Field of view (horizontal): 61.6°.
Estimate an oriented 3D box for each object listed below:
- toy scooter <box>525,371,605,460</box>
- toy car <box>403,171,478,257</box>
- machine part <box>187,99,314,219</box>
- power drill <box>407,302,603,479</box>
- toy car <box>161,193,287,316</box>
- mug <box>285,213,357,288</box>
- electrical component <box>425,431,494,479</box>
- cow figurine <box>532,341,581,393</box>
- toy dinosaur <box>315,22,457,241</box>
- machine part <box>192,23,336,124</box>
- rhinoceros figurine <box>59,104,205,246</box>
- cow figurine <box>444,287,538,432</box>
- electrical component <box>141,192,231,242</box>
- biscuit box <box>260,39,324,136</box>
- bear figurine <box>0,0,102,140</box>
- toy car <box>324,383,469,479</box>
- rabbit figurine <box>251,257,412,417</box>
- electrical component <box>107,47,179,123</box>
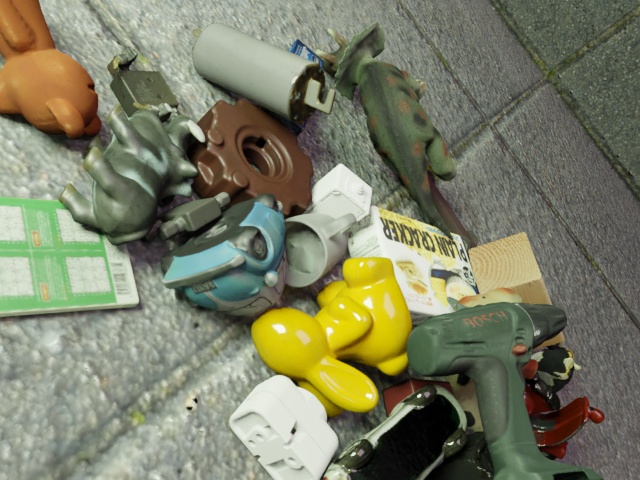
[{"bbox_3d":[0.316,0.241,0.770,0.184,0.135,0.075,45,39,-8],"label":"toy scooter"},{"bbox_3d":[0.212,-0.046,0.952,0.202,0.053,0.089,57,21,6],"label":"toy car"},{"bbox_3d":[-0.083,-0.096,0.679,0.179,0.056,0.179,29,43,-31],"label":"machine part"},{"bbox_3d":[0.215,0.160,0.575,0.232,0.086,0.207,4,60,-25],"label":"power drill"},{"bbox_3d":[-0.083,0.025,0.561,0.162,0.109,0.102,-66,136,-61],"label":"toy car"},{"bbox_3d":[-0.001,-0.002,0.657,0.081,0.109,0.107,52,24,5],"label":"mug"},{"bbox_3d":[0.176,0.292,0.600,0.058,0.115,0.134,-17,73,-49],"label":"electrical component"},{"bbox_3d":[0.391,0.210,0.904,0.167,0.098,0.068,-16,68,-50],"label":"cow figurine"},{"bbox_3d":[0.115,-0.198,0.858,0.192,0.131,0.405,25,36,-47],"label":"toy dinosaur"},{"bbox_3d":[-0.080,-0.217,0.695,0.243,0.079,0.079,31,31,23],"label":"machine part"},{"bbox_3d":[-0.175,-0.075,0.538,0.112,0.073,0.190,35,34,-19],"label":"rhinoceros figurine"},{"bbox_3d":[0.211,0.153,0.707,0.127,0.194,0.085,21,7,-3],"label":"cow figurine"},{"bbox_3d":[-0.138,-0.025,0.559,0.094,0.063,0.021,-38,116,-43],"label":"electrical component"},{"bbox_3d":[-0.046,-0.223,0.812,0.062,0.059,0.203,35,41,-22],"label":"biscuit box"},{"bbox_3d":[-0.293,-0.176,0.496,0.120,0.132,0.195,-120,-166,-70],"label":"bear figurine"},{"bbox_3d":[0.083,0.215,0.546,0.202,0.056,0.073,-23,72,-43],"label":"toy car"},{"bbox_3d":[0.008,0.111,0.592,0.173,0.122,0.162,-4,74,-33],"label":"rabbit figurine"},{"bbox_3d":[-0.201,-0.169,0.620,0.078,0.045,0.102,-16,74,-49],"label":"electrical component"}]
